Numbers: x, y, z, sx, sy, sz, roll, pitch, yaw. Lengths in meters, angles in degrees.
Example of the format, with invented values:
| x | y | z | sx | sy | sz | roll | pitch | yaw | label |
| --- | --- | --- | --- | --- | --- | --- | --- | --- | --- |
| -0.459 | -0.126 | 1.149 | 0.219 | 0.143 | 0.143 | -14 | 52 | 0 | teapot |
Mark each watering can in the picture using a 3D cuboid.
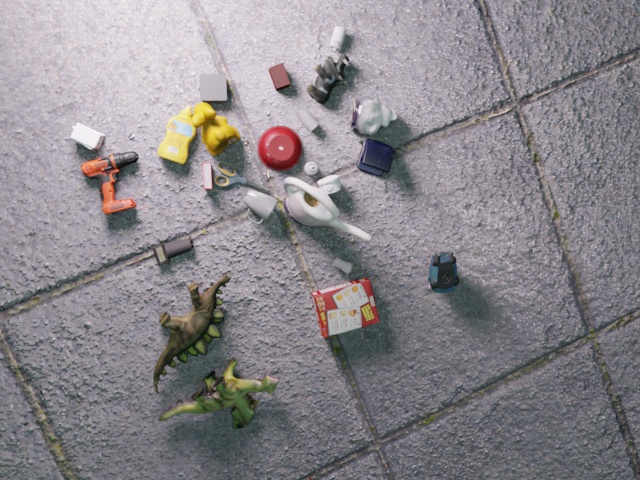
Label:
| x | y | z | sx | sy | sz | roll | pitch | yaw | label |
| --- | --- | --- | --- | --- | --- | --- | --- | --- | --- |
| 0.005 | -0.088 | 1.750 | 0.346 | 0.223 | 0.105 | 39 | 71 | -12 | watering can |

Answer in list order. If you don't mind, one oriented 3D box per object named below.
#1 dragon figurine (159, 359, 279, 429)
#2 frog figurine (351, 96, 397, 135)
| x | y | z | sx | sy | sz | roll | pitch | yaw | label |
| --- | --- | --- | --- | --- | --- | --- | --- | --- | --- |
| -0.329 | 0.578 | 1.803 | 0.410 | 0.124 | 0.240 | -34 | 108 | 3 | dragon figurine |
| 0.194 | -0.435 | 1.811 | 0.159 | 0.121 | 0.139 | 6 | 75 | 1 | frog figurine |
